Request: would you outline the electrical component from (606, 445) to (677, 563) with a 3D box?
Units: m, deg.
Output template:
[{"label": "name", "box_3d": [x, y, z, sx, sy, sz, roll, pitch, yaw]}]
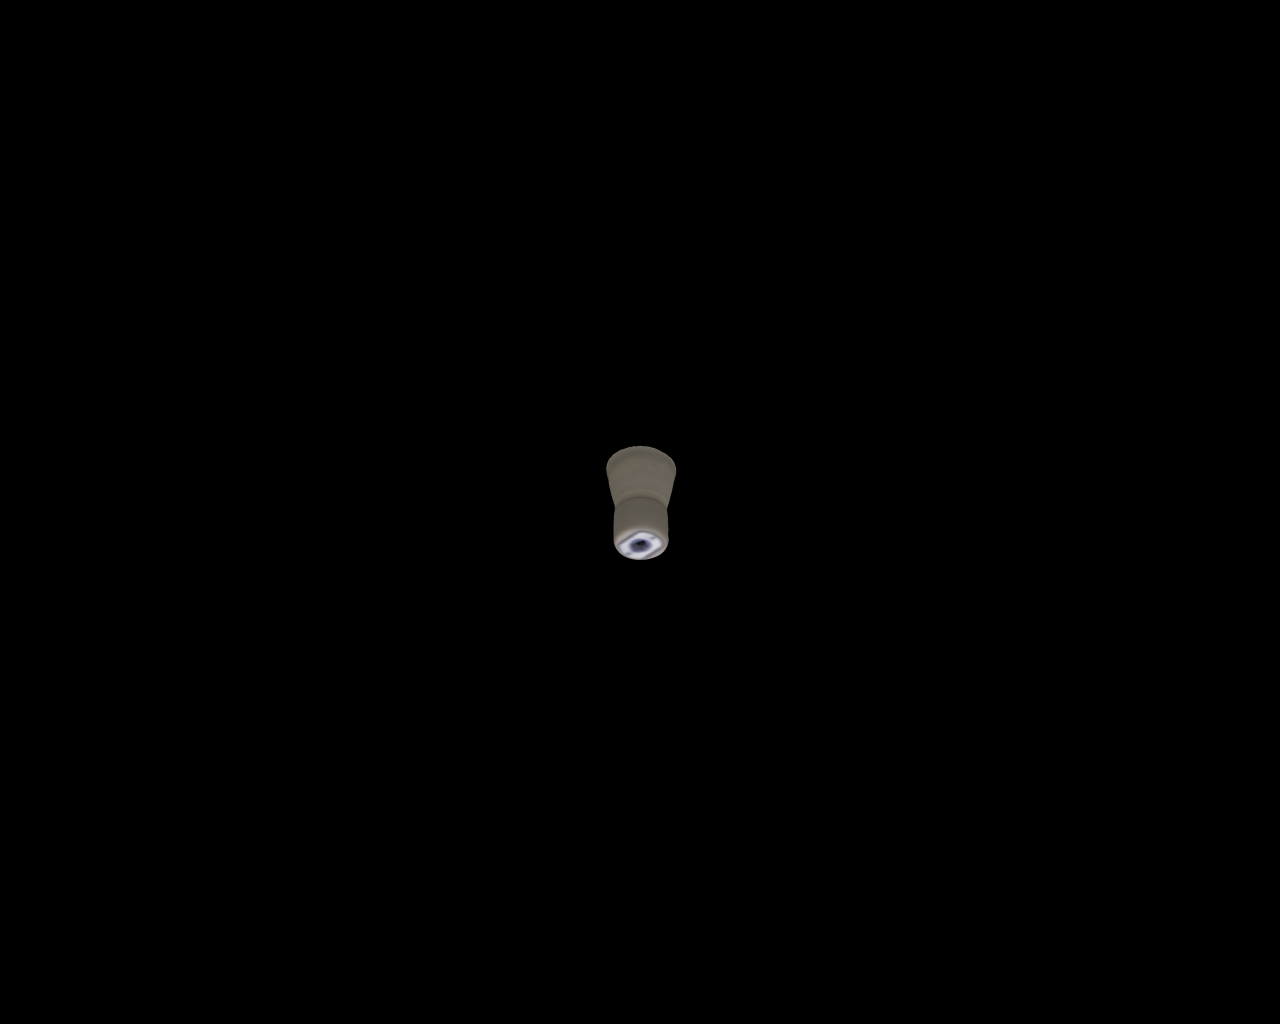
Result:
[{"label": "electrical component", "box_3d": [0.001, -0.003, 0.650, 0.044, 0.065, 0.044, 0, -40, 0]}]
